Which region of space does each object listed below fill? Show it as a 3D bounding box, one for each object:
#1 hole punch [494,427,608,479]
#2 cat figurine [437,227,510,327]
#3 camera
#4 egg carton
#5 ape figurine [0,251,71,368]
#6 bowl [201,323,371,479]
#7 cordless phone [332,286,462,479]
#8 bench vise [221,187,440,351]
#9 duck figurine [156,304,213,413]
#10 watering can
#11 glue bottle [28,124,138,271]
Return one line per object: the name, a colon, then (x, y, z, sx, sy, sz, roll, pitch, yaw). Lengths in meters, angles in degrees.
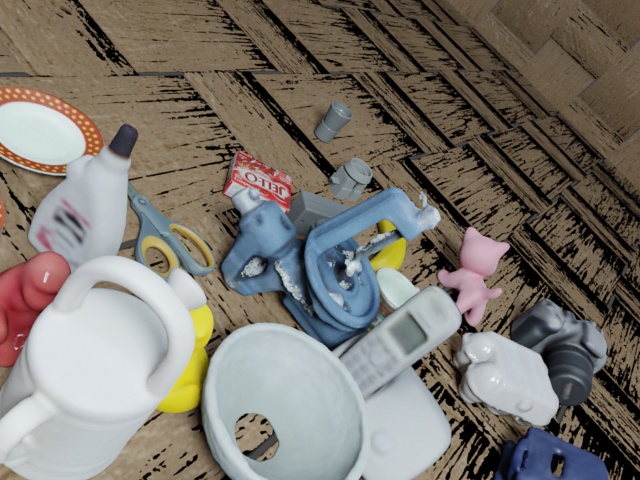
hole punch: (0.273, 0.281, 0.679, 0.101, 0.091, 0.109, 45, 34, 4)
cat figurine: (0.242, 0.048, 0.878, 0.067, 0.117, 0.127, 23, 39, -25)
camera: (0.379, 0.176, 0.888, 0.143, 0.100, 0.137, 42, 34, 0)
egg carton: (0.251, 0.190, 0.776, 0.151, 0.069, 0.107, 26, 38, -22)
ape figurine: (-0.224, 0.044, 0.449, 0.078, 0.092, 0.076, 6, 48, -40)
bowl: (-0.040, 0.163, 0.515, 0.168, 0.074, 0.167, 26, 37, -22)
cordless phone: (0.086, 0.143, 0.563, 0.147, 0.184, 0.094, 51, 36, 14)
bench vise: (0.004, 0.010, 0.597, 0.208, 0.219, 0.121, 29, 36, -18)
duck figurine: (-0.123, 0.091, 0.502, 0.078, 0.086, 0.104, 3, 50, -42)
watering can: (-0.148, 0.078, 0.398, 0.101, 0.193, 0.173, 30, 36, -16)
glue bottle: (-0.195, -0.036, 0.493, 0.078, 0.173, 0.037, 40, 34, -2)
